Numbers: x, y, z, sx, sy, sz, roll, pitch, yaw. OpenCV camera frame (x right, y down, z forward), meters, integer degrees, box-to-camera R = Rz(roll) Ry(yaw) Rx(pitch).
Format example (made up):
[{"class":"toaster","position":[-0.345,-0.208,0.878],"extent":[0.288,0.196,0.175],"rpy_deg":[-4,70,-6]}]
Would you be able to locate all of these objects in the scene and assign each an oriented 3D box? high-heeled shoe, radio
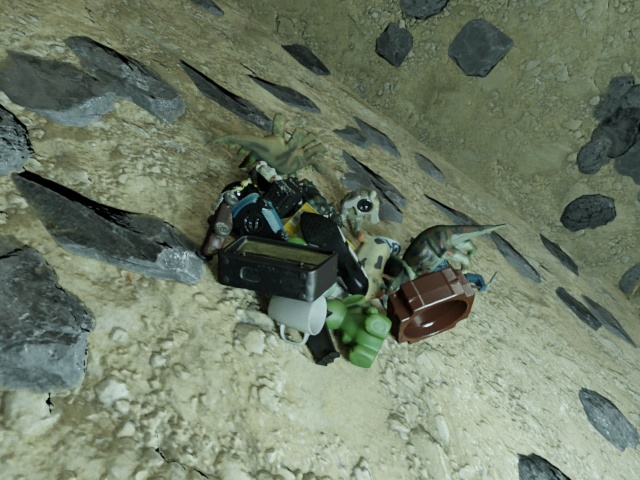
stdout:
[{"class":"high-heeled shoe","position":[0.038,0.035,1.322],"extent":[0.249,0.086,0.145],"rpy_deg":[54,-2,40]},{"class":"radio","position":[-0.089,0.055,1.102],"extent":[0.230,0.073,0.131],"rpy_deg":[8,20,21]}]

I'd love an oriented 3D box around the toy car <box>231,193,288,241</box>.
[{"class":"toy car","position":[-0.133,-0.028,1.276],"extent":[0.161,0.109,0.103],"rpy_deg":[53,11,9]}]

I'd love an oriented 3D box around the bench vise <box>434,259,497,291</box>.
[{"class":"bench vise","position":[0.431,0.123,1.701],"extent":[0.240,0.128,0.224],"rpy_deg":[6,45,-21]}]

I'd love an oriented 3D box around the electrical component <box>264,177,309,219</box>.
[{"class":"electrical component","position":[-0.104,-0.093,1.375],"extent":[0.058,0.134,0.115],"rpy_deg":[44,29,11]}]

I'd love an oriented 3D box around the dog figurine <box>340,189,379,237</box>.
[{"class":"dog figurine","position":[0.127,-0.127,1.693],"extent":[0.121,0.172,0.191],"rpy_deg":[41,31,-19]}]

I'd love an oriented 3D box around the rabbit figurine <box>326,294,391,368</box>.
[{"class":"rabbit figurine","position":[0.070,0.174,1.194],"extent":[0.170,0.121,0.159],"rpy_deg":[26,21,8]}]

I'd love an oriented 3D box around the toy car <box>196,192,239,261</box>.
[{"class":"toy car","position":[-0.219,-0.031,1.182],"extent":[0.053,0.089,0.202],"rpy_deg":[28,27,-15]}]

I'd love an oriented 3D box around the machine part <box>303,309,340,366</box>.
[{"class":"machine part","position":[-0.003,0.193,1.123],"extent":[0.039,0.084,0.139],"rpy_deg":[63,5,-61]}]

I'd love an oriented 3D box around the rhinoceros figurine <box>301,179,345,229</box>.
[{"class":"rhinoceros figurine","position":[-0.006,-0.100,1.593],"extent":[0.190,0.073,0.112],"rpy_deg":[51,18,27]}]

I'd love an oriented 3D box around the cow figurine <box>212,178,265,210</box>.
[{"class":"cow figurine","position":[-0.191,-0.115,1.344],"extent":[0.068,0.098,0.167],"rpy_deg":[36,24,9]}]

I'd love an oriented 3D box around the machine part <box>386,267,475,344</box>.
[{"class":"machine part","position":[0.267,0.162,1.321],"extent":[0.201,0.201,0.087],"rpy_deg":[81,-12,-57]}]

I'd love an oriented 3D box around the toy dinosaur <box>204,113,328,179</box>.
[{"class":"toy dinosaur","position":[-0.124,-0.242,1.507],"extent":[0.105,0.198,0.471],"rpy_deg":[45,15,33]}]

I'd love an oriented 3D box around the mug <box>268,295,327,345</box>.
[{"class":"mug","position":[-0.052,0.155,1.096],"extent":[0.107,0.109,0.080],"rpy_deg":[9,-9,27]}]

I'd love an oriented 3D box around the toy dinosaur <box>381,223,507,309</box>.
[{"class":"toy dinosaur","position":[0.313,0.039,1.499],"extent":[0.192,0.405,0.131],"rpy_deg":[45,-2,-10]}]

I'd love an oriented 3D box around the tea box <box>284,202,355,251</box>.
[{"class":"tea box","position":[-0.003,-0.004,1.386],"extent":[0.170,0.098,0.068],"rpy_deg":[45,1,11]}]

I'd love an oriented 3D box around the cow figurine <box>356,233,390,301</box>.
[{"class":"cow figurine","position":[0.132,0.081,1.404],"extent":[0.127,0.085,0.195],"rpy_deg":[12,54,20]}]

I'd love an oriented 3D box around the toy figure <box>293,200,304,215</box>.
[{"class":"toy figure","position":[-0.059,-0.089,1.507],"extent":[0.154,0.064,0.058],"rpy_deg":[44,41,9]}]

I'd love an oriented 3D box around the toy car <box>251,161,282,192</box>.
[{"class":"toy car","position":[-0.135,-0.149,1.416],"extent":[0.073,0.056,0.201],"rpy_deg":[44,-13,8]}]
